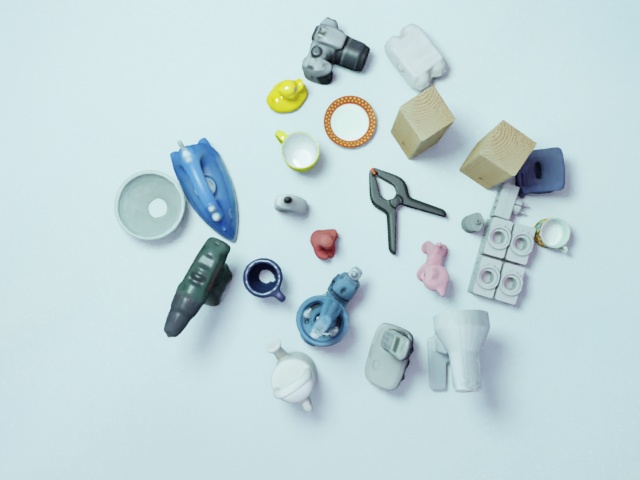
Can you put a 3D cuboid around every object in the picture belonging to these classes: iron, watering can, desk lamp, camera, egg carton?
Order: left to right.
[{"bbox_3d":[-0.264,-0.115,1.335,0.118,0.141,0.258,-26,87,-1],"label":"iron"},{"bbox_3d":[-0.066,0.308,1.285,0.173,0.194,0.101,39,88,3],"label":"watering can"},{"bbox_3d":[0.042,-0.445,1.370,0.137,0.101,0.143,22,87,2],"label":"camera"},{"bbox_3d":[0.229,-0.441,1.383,0.107,0.069,0.150,-38,87,-1],"label":"egg carton"},{"bbox_3d":[0.309,0.249,1.275,0.118,0.213,0.203,-3,87,1],"label":"desk lamp"}]

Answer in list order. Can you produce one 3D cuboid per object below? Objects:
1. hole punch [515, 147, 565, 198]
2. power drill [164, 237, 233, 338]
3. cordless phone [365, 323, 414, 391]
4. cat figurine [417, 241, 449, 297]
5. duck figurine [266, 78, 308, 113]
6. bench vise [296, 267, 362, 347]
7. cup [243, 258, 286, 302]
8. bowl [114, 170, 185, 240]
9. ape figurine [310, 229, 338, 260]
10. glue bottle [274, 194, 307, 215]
[{"bbox_3d":[0.518,-0.159,1.355,0.101,0.091,0.109,-4,87,1],"label":"hole punch"},{"bbox_3d":[-0.264,0.106,1.290,0.075,0.208,0.230,24,88,2],"label":"power drill"},{"bbox_3d":[0.162,0.269,1.289,0.094,0.185,0.148,15,87,2],"label":"cordless phone"},{"bbox_3d":[0.268,0.065,1.332,0.067,0.117,0.128,9,87,1],"label":"cat figurine"},{"bbox_3d":[-0.081,-0.354,1.374,0.104,0.086,0.077,-26,87,-1],"label":"duck figurine"},{"bbox_3d":[0.016,0.147,1.280,0.121,0.219,0.207,17,87,2],"label":"bench vise"},{"bbox_3d":[-0.120,0.098,1.346,0.092,0.095,0.118,-44,87,-2],"label":"cup"},{"bbox_3d":[-0.397,-0.080,1.368,0.167,0.074,0.167,0,87,1],"label":"bowl"},{"bbox_3d":[0.012,0.005,1.351,0.076,0.092,0.078,44,88,3],"label":"ape figurine"},{"bbox_3d":[-0.071,-0.085,1.316,0.078,0.173,0.037,5,87,1],"label":"glue bottle"}]
